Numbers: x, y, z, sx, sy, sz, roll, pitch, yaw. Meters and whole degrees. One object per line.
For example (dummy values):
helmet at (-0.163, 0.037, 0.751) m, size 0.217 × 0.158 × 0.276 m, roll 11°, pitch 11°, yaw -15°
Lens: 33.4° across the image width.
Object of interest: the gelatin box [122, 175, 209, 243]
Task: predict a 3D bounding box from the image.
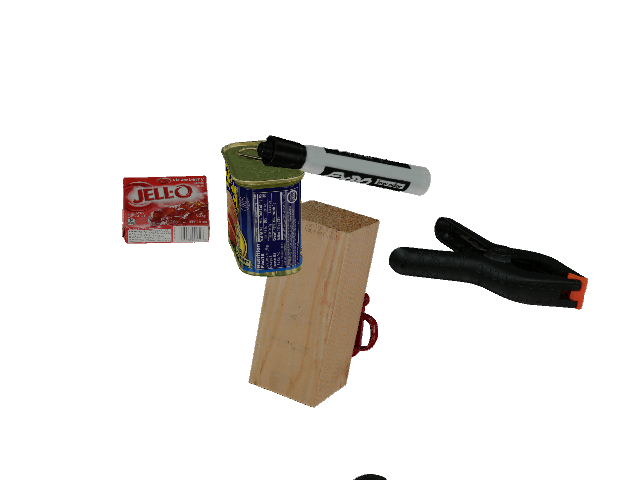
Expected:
gelatin box at (-0.162, -0.033, 1.115) m, size 0.089 × 0.073 × 0.030 m, roll -1°, pitch -42°, yaw -8°

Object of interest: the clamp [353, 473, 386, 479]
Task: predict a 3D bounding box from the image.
clamp at (-0.041, 0.207, 0.653) m, size 0.210 × 0.036 × 0.164 m, roll -3°, pitch 27°, yaw 2°

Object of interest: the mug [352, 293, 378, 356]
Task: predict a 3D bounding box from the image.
mug at (0.029, 0.117, 1.485) m, size 0.117 × 0.081 × 0.093 m, roll 16°, pitch 23°, yaw 29°

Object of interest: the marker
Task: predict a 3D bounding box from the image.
marker at (0.016, -0.047, 0.670) m, size 0.120 × 0.020 × 0.020 m, roll 9°, pitch -5°, yaw -29°

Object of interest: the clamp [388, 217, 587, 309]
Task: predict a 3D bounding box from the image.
clamp at (0.158, 0.020, 0.971) m, size 0.171 × 0.039 × 0.120 m, roll 16°, pitch 30°, yaw 15°

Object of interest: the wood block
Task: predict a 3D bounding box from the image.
wood block at (-0.008, 0.069, 1.213) m, size 0.090 × 0.206 × 0.090 m, roll 18°, pitch 18°, yaw 22°

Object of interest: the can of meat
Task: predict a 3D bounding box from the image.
can of meat at (-0.047, -0.027, 0.871) m, size 0.057 × 0.084 × 0.102 m, roll -5°, pitch 23°, yaw -11°
